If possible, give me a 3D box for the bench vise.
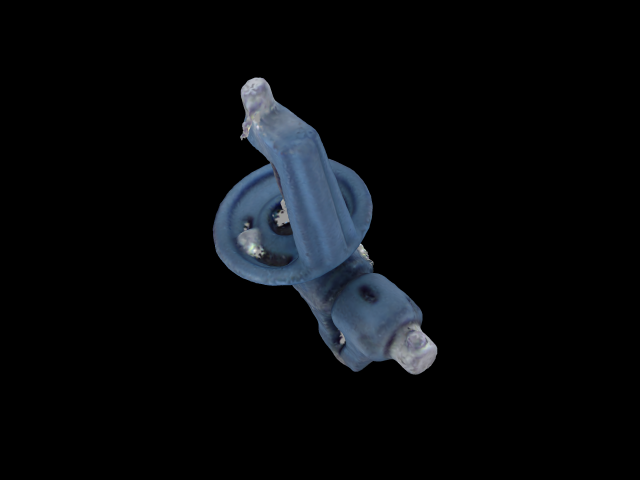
[{"bbox_3d":[0.010,-0.008,0.404,0.207,0.220,0.122,29,68,13],"label":"bench vise"}]
